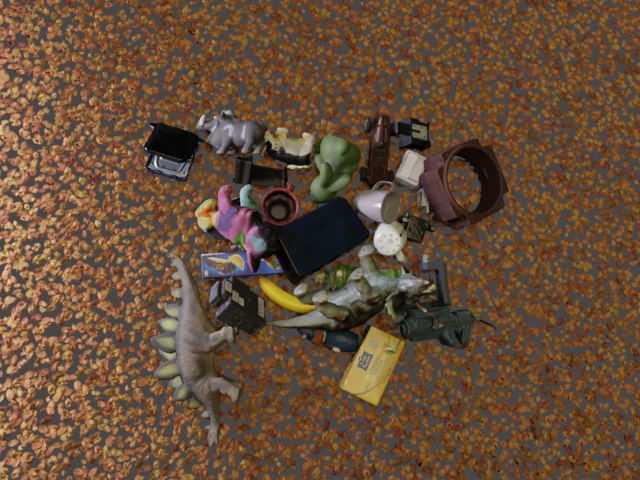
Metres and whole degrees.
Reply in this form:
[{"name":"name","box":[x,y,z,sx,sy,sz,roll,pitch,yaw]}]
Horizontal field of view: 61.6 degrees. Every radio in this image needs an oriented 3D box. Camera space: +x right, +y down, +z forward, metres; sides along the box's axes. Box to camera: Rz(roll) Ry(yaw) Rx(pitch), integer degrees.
[{"name":"radio","box":[-0.003,-0.004,1.314,0.229,0.073,0.131,-30,85,-30]}]

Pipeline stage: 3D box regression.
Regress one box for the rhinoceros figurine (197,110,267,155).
[{"name":"rhinoceros figurine","box":[-0.222,-0.266,1.330,0.191,0.073,0.112,11,103,25]}]

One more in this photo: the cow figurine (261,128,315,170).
[{"name":"cow figurine","box":[-0.099,-0.234,1.373,0.167,0.068,0.098,9,88,-4]}]

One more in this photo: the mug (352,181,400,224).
[{"name":"mug","box":[0.140,-0.100,1.358,0.107,0.080,0.109,11,79,39]}]

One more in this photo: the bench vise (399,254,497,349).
[{"name":"bench vise","box":[0.299,0.153,1.335,0.224,0.129,0.240,-6,90,-6]}]

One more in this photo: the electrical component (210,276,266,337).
[{"name":"electrical component","box":[-0.193,0.150,1.258,0.134,0.115,0.058,36,109,-22]}]

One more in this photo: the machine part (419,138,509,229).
[{"name":"machine part","box":[0.371,-0.145,1.375,0.201,0.087,0.201,-24,93,-25]}]

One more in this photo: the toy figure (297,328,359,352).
[{"name":"toy figure","box":[0.017,0.236,1.320,0.155,0.064,0.057,15,120,0]}]

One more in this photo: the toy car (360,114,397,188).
[{"name":"toy car","box":[0.156,-0.236,1.410,0.089,0.053,0.202,8,82,-3]}]

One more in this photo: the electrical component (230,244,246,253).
[{"name":"electrical component","box":[-0.181,-0.003,1.349,0.094,0.021,0.063,-14,83,-7]}]

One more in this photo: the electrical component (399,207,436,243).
[{"name":"electrical component","box":[0.247,-0.036,1.393,0.102,0.045,0.078,24,78,-3]}]

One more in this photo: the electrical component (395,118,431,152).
[{"name":"electrical component","box":[0.234,-0.277,1.404,0.119,0.048,0.074,0,83,-31]}]

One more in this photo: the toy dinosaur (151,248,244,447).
[{"name":"toy dinosaur","box":[-0.290,0.242,1.262,0.199,0.105,0.471,-7,78,-4]}]

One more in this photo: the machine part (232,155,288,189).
[{"name":"machine part","box":[-0.149,-0.166,1.359,0.139,0.039,0.084,10,111,-11]}]

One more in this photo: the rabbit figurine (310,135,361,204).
[{"name":"rabbit figurine","box":[0.037,-0.165,1.348,0.121,0.159,0.170,22,95,-13]}]

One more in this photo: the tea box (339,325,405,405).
[{"name":"tea box","box":[0.127,0.304,1.317,0.098,0.068,0.169,25,81,-3]}]

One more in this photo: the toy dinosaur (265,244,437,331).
[{"name":"toy dinosaur","box":[0.076,0.150,1.266,0.405,0.131,0.192,-28,117,19]}]

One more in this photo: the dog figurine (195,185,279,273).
[{"name":"dog figurine","box":[-0.185,-0.013,1.263,0.191,0.108,0.219,-35,71,31]}]

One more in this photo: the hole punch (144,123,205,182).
[{"name":"hole punch","box":[-0.369,-0.217,1.336,0.142,0.092,0.116,16,51,-2]}]

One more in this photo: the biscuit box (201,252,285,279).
[{"name":"biscuit box","box":[-0.187,0.060,1.319,0.203,0.063,0.059,-4,84,-7]}]
